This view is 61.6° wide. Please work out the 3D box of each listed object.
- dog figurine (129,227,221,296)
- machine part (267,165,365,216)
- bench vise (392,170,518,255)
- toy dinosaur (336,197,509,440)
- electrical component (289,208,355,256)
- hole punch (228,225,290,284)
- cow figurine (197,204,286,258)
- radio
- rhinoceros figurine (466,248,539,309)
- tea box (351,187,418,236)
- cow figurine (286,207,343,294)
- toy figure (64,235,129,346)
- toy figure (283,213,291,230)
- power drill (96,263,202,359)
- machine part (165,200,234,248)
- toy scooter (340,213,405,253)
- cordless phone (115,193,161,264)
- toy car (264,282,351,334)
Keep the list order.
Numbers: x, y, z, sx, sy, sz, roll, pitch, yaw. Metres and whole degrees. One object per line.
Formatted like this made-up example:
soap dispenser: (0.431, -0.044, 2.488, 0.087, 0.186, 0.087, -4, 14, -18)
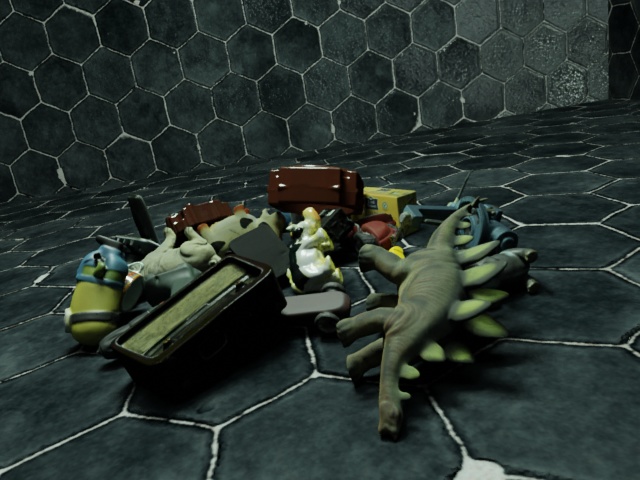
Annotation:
dog figurine: (-0.315, 0.072, 1.086, 0.173, 0.121, 0.190, -1, 32, 35)
machine part: (-0.005, -0.108, 1.205, 0.202, 0.087, 0.201, 1, -5, 11)
bench vise: (0.257, -0.040, 1.039, 0.241, 0.128, 0.224, 5, 31, -17)
toy dinosaur: (0.151, 0.064, 0.726, 0.199, 0.104, 0.471, -2, 35, 21)
electrical component: (-0.002, -0.003, 1.119, 0.134, 0.058, 0.115, -46, 13, -11)
hole punch: (-0.120, 0.050, 1.049, 0.116, 0.092, 0.142, 47, 44, 15)
cow figurine: (-0.170, -0.013, 1.244, 0.195, 0.127, 0.085, -25, -10, 2)
radio: (-0.165, 0.117, 0.767, 0.131, 0.073, 0.229, 10, 42, 47)
rhinoceros figurine: (0.250, 0.054, 0.844, 0.190, 0.073, 0.112, -13, 18, -14)
tea box: (0.149, -0.069, 1.271, 0.068, 0.098, 0.170, -20, 18, -34)
cow figurine: (-0.024, 0.020, 1.004, 0.098, 0.068, 0.167, -24, 52, 10)
toy figure: (-0.372, 0.086, 0.907, 0.089, 0.180, 0.082, 4, -19, 31)
toy figure: (-0.043, -0.061, 1.418, 0.155, 0.064, 0.057, -5, -22, -3)
power drill: (-0.262, 0.112, 0.919, 0.232, 0.085, 0.207, -19, 14, -15)
machine part: (-0.295, -0.036, 1.314, 0.179, 0.056, 0.179, -24, -15, -7)
toy scooter: (0.121, -0.013, 1.138, 0.135, 0.075, 0.184, -18, 14, -17)
cordless phone: (-0.444, -0.023, 1.289, 0.147, 0.184, 0.089, 6, 27, 42)
toy car: (-0.050, 0.115, 0.837, 0.202, 0.053, 0.089, -9, 34, 12)
